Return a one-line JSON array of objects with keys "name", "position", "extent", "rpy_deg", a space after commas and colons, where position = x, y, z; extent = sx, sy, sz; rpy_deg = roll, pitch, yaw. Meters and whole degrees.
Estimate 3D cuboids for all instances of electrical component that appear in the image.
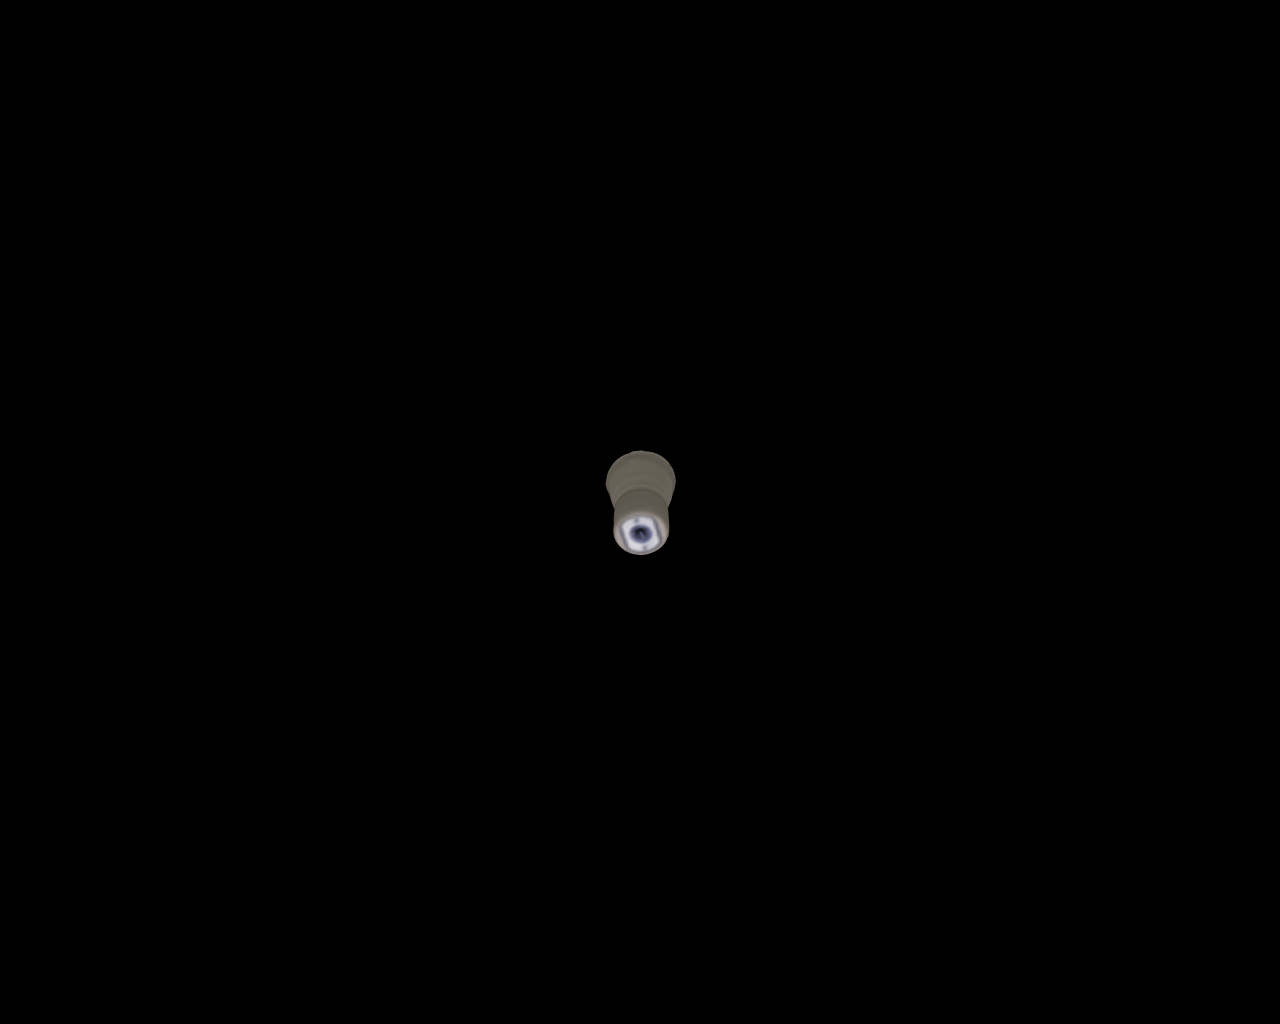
[{"name": "electrical component", "position": [0.001, -0.003, 0.650], "extent": [0.044, 0.044, 0.065], "rpy_deg": [0, 33, 0]}]
